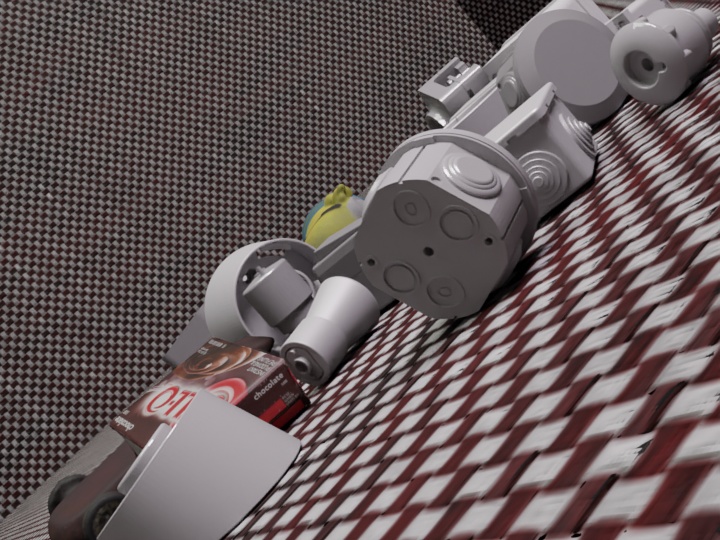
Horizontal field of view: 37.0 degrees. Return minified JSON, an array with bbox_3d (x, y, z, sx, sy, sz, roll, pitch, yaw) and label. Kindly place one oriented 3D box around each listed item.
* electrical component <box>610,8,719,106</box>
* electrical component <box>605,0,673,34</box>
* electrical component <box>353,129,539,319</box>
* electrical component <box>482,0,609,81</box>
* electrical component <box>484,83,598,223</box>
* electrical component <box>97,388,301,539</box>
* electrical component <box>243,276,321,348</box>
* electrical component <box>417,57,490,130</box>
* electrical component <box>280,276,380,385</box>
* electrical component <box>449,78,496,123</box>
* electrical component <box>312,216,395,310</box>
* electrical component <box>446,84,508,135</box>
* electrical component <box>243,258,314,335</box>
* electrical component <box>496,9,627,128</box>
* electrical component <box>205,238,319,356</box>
[{"bbox_3d":[0.170,-0.122,0.583,0.062,0.048,0.048,-36,2,-29],"label":"electrical component"},{"bbox_3d":[0.201,-0.173,0.805,0.064,0.042,0.081,-41,5,-12],"label":"electrical component"},{"bbox_3d":[0.040,-0.021,0.504,0.080,0.080,0.051,-38,11,38],"label":"electrical component"},{"bbox_3d":[0.169,-0.183,0.938,0.057,0.078,0.113,-47,6,-28],"label":"electrical component"},{"bbox_3d":[0.085,-0.052,0.600,0.100,0.048,0.099,-40,5,23],"label":"electrical component"},{"bbox_3d":[-0.084,0.110,0.541,0.099,0.064,0.099,-55,3,5],"label":"electrical component"},{"bbox_3d":[-0.068,0.031,0.903,0.080,0.080,0.051,-42,0,-3],"label":"electrical component"},{"bbox_3d":[0.098,-0.138,0.978,0.056,0.089,0.050,-42,32,-6],"label":"electrical component"},{"bbox_3d":[-0.021,0.040,0.671,0.044,0.044,0.065,-37,11,46],"label":"electrical component"},{"bbox_3d":[0.125,-0.130,0.908,0.096,0.061,0.061,-38,6,34],"label":"electrical component"},{"bbox_3d":[0.022,-0.019,0.730,0.096,0.061,0.061,-38,6,35],"label":"electrical component"},{"bbox_3d":[0.094,-0.092,0.820,0.108,0.060,0.108,-41,5,4],"label":"electrical component"},{"bbox_3d":[-0.049,0.028,0.772,0.040,0.078,0.040,-41,6,5],"label":"electrical component"},{"bbox_3d":[0.134,-0.127,0.716,0.080,0.080,0.051,-43,-1,-20],"label":"electrical component"},{"bbox_3d":[-0.067,0.025,0.846,0.099,0.099,0.064,-44,11,-26],"label":"electrical component"}]
